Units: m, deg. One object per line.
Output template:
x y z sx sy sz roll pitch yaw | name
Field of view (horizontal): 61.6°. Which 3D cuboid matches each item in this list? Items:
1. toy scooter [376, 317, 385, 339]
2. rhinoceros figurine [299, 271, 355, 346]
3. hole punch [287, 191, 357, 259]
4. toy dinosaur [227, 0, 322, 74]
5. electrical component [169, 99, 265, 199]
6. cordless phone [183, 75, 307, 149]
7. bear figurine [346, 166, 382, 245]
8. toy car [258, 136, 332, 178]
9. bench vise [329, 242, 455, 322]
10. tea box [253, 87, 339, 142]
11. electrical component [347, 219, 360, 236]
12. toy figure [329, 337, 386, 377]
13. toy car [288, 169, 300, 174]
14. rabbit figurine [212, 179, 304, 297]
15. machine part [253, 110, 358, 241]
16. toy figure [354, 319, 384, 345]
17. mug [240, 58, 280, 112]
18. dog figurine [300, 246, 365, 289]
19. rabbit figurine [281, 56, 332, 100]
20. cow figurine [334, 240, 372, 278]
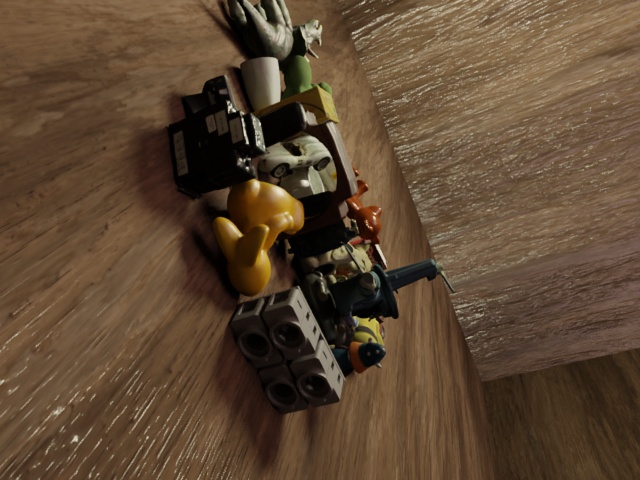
0.127 0.174 1.403 0.135 0.075 0.184 26 53 -64 | toy scooter
0.010 0.152 1.095 0.190 0.073 0.112 61 10 -25 | rhinoceros figurine
-0.014 -0.025 1.077 0.092 0.142 0.115 140 -66 -71 | hole punch
-0.116 -0.482 1.271 0.192 0.131 0.405 67 25 -13 | toy dinosaur
-0.149 -0.135 0.790 0.058 0.134 0.115 26 51 -65 | electrical component
-0.117 -0.207 0.872 0.088 0.184 0.146 3 71 -66 | cordless phone
0.111 -0.089 1.432 0.196 0.132 0.120 42 -2 38 | bear figurine
-0.055 -0.174 1.096 0.202 0.056 0.074 -16 51 -41 | toy car
0.141 0.087 1.084 0.223 0.241 0.129 79 -10 -56 | bench vise
-0.057 -0.249 1.110 0.098 0.170 0.068 -12 85 -73 | tea box
0.050 -0.023 1.336 0.078 0.102 0.045 99 -18 -85 | electrical component
0.054 0.222 1.008 0.064 0.155 0.058 67 21 -12 | toy figure
-0.037 -0.147 1.261 0.202 0.053 0.089 52 6 -49 | toy car
-0.098 0.001 0.831 0.162 0.122 0.173 67 33 -80 | rabbit figurine
-0.046 -0.114 0.961 0.087 0.201 0.201 -42 112 -73 | machine part
0.093 0.194 1.275 0.089 0.082 0.180 38 41 -41 | toy figure
-0.122 -0.328 1.161 0.109 0.081 0.107 -29 112 -78 | mug
-0.005 -0.001 1.178 0.191 0.121 0.172 65 10 29 | dog figurine
-0.056 -0.361 1.320 0.170 0.121 0.159 72 33 -54 | rabbit figurine
0.076 0.050 1.362 0.194 0.086 0.127 30 47 -59 | cow figurine
